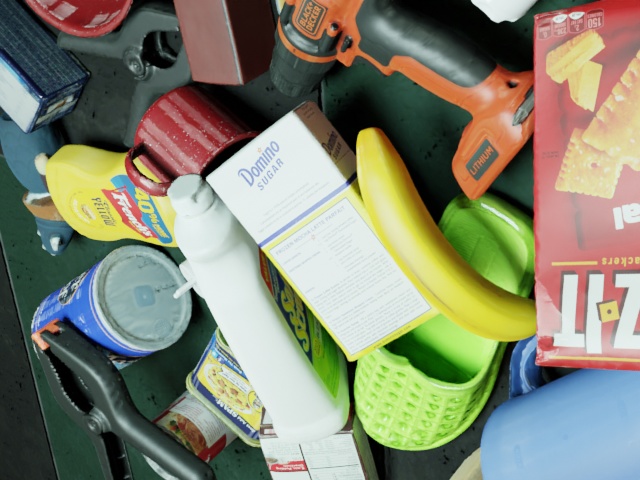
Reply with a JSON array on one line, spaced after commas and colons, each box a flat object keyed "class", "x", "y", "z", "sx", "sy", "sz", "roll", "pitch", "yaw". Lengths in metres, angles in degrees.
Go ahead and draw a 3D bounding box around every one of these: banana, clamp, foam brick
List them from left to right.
[{"class": "clamp", "x": -0.200, "y": 0.170, "z": 0.998, "sx": 0.210, "sy": 0.036, "sz": 0.165, "roll": 51, "pitch": 136, "yaw": 1}, {"class": "clamp", "x": -0.142, "y": -0.142, "z": 0.897, "sx": 0.172, "sy": 0.039, "sz": 0.120, "roll": -8, "pitch": 122, "yaw": 44}, {"class": "foam brick", "x": -0.070, "y": -0.163, "z": 0.813, "sx": 0.051, "sy": 0.052, "sz": 0.078, "roll": 7, "pitch": 120, "yaw": 36}, {"class": "banana", "x": 0.086, "y": 0.010, "z": 0.729, "sx": 0.197, "sy": 0.069, "sz": 0.037, "roll": 41, "pitch": 149, "yaw": -11}]

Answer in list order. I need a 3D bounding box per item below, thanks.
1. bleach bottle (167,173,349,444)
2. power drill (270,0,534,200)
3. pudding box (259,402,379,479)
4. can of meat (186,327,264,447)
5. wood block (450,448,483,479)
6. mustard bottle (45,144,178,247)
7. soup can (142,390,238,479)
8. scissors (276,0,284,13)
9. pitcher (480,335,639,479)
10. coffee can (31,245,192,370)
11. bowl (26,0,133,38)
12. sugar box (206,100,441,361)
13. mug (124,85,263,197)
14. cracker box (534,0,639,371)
[{"class": "bleach bottle", "x": -0.051, "y": 0.051, "z": 0.845, "sx": 0.068, "sy": 0.102, "sz": 0.250, "roll": -16, "pitch": 132, "yaw": 15}, {"class": "power drill", "x": 0.053, "y": -0.110, "z": 0.717, "sx": 0.187, "sy": 0.057, "sz": 0.185, "roll": 36, "pitch": 155, "yaw": 2}, {"class": "pudding box", "x": 0.000, "y": 0.198, "z": 0.963, "sx": 0.090, "sy": 0.039, "sz": 0.113, "roll": -6, "pitch": 129, "yaw": 12}, {"class": "can of meat", "x": -0.065, "y": 0.129, "z": 0.994, "sx": 0.102, "sy": 0.057, "sz": 0.084, "roll": 40, "pitch": 133, "yaw": 11}, {"class": "wood block", "x": 0.114, "y": 0.244, "z": 0.814, "sx": 0.091, "sy": 0.205, "sz": 0.090, "roll": 43, "pitch": 136, "yaw": 8}, {"class": "mustard bottle", "x": -0.156, "y": -0.038, "z": 0.958, "sx": 0.192, "sy": 0.058, "sz": 0.096, "roll": 5, "pitch": 132, "yaw": 36}, {"class": "soup can", "x": -0.117, "y": 0.179, "z": 1.035, "sx": 0.069, "sy": 0.102, "sz": 0.068, "roll": 21, "pitch": 128, "yaw": 29}, {"class": "scissors", "x": -0.012, "y": -0.226, "z": 0.750, "sx": 0.096, "sy": 0.016, "sz": 0.202, "roll": -6, "pitch": 113, "yaw": 41}, {"class": "pitcher", "x": 0.228, "y": 0.115, "z": 0.707, "sx": 0.149, "sy": 0.144, "sz": 0.243, "roll": 43, "pitch": 133, "yaw": -8}, {"class": "coffee can", "x": -0.204, "y": 0.075, "z": 1.039, "sx": 0.141, "sy": 0.102, "sz": 0.103, "roll": -28, "pitch": 97, "yaw": 46}, {"class": "bowl", "x": -0.189, "y": -0.248, "z": 0.853, "sx": 0.162, "sy": 0.055, "sz": 0.162, "roll": 20, "pitch": 128, "yaw": 28}, {"class": "sugar box", "x": 0.009, "y": -0.005, "z": 0.772, "sx": 0.093, "sy": 0.048, "sz": 0.176, "roll": -33, "pitch": 95, "yaw": 30}, {"class": "mug", "x": -0.104, "y": -0.067, "z": 0.856, "sx": 0.082, "sy": 0.117, "sz": 0.093, "roll": 42, "pitch": 139, "yaw": 25}, {"class": "cracker box", "x": 0.204, "y": -0.033, "z": 0.596, "sx": 0.164, "sy": 0.071, "sz": 0.214, "roll": -2, "pitch": 85, "yaw": 40}]
